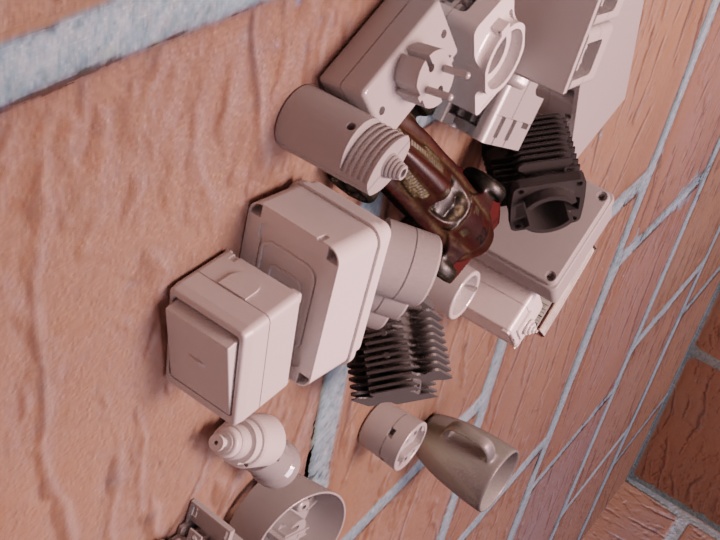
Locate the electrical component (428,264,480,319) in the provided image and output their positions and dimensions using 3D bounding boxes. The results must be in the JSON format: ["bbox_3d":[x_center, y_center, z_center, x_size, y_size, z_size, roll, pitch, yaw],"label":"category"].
[{"bbox_3d":[0.076,0.012,0.973,0.055,0.047,0.055,-45,154,-30],"label":"electrical component"}]

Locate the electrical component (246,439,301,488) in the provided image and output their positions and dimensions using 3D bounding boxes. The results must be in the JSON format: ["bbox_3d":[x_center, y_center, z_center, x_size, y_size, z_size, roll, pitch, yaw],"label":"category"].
[{"bbox_3d":[-0.072,0.146,0.840,0.040,0.040,0.046,-55,152,-11],"label":"electrical component"}]

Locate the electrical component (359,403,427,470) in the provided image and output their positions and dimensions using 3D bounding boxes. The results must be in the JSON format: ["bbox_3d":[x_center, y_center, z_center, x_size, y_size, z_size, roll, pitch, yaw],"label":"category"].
[{"bbox_3d":[0.031,0.162,1.064,0.055,0.047,0.055,-46,154,-30],"label":"electrical component"}]

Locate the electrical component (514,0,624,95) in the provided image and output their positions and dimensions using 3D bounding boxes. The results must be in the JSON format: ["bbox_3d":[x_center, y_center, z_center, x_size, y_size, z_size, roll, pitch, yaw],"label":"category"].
[{"bbox_3d":[0.148,-0.219,0.785,0.062,0.089,0.150,-28,142,-51],"label":"electrical component"}]

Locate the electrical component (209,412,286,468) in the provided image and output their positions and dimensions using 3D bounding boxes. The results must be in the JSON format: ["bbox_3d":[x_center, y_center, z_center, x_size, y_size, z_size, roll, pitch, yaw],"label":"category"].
[{"bbox_3d":[-0.085,0.124,0.784,0.040,0.040,0.078,-62,157,5],"label":"electrical component"}]

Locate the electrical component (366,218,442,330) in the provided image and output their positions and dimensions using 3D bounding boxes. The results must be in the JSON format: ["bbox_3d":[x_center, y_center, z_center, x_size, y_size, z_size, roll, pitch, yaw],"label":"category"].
[{"bbox_3d":[0.000,0.000,0.766,0.138,0.074,0.052,140,-33,-69],"label":"electrical component"}]

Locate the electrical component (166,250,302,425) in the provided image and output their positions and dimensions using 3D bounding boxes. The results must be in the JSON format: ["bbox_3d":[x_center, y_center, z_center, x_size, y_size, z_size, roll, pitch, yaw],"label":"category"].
[{"bbox_3d":[-0.083,0.049,0.669,0.061,0.062,0.096,-37,149,-43],"label":"electrical component"}]

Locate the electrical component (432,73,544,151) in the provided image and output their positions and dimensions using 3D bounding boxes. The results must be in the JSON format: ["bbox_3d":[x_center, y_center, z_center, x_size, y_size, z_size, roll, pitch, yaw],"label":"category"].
[{"bbox_3d":[0.104,-0.133,0.851,0.089,0.050,0.055,-4,122,-63],"label":"electrical component"}]

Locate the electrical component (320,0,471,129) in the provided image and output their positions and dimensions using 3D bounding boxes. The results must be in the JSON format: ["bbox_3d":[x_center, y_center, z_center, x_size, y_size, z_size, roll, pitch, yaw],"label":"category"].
[{"bbox_3d":[0.033,-0.124,0.671,0.083,0.076,0.047,-52,143,-17],"label":"electrical component"}]

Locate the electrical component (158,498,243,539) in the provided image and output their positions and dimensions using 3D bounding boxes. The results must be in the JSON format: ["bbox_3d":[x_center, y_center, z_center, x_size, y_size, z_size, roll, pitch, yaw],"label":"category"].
[{"bbox_3d":[-0.129,0.220,0.809,0.064,0.042,0.081,-20,135,-54],"label":"electrical component"}]

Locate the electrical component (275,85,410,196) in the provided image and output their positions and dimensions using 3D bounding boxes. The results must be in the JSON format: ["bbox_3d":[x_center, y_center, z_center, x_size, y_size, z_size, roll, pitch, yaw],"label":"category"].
[{"bbox_3d":[-0.007,-0.076,0.650,0.043,0.081,0.043,-46,154,-30],"label":"electrical component"}]

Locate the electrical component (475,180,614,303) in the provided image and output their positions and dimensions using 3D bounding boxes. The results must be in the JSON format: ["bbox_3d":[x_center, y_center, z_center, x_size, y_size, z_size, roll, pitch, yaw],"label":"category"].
[{"bbox_3d":[0.165,-0.043,1.012,0.108,0.109,0.056,-56,160,-9],"label":"electrical component"}]

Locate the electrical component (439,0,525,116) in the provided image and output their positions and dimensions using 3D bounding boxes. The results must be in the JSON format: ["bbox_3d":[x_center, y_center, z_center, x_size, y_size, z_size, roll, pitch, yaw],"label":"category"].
[{"bbox_3d":[0.079,-0.159,0.759,0.050,0.056,0.089,-50,156,-22],"label":"electrical component"}]

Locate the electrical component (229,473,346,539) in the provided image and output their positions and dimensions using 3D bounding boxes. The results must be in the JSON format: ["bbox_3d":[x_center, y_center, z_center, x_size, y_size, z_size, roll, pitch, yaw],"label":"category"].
[{"bbox_3d":[-0.066,0.218,0.908,0.099,0.064,0.099,-45,153,-31],"label":"electrical component"}]

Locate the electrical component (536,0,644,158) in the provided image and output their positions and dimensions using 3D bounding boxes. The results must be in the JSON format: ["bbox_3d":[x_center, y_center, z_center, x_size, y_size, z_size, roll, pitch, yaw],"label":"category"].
[{"bbox_3d":[0.193,-0.194,0.946,0.105,0.060,0.186,-49,155,-24],"label":"electrical component"}]

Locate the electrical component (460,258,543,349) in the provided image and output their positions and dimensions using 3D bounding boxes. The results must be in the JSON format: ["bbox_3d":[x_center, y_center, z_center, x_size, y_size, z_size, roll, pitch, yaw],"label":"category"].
[{"bbox_3d":[0.138,0.030,1.058,0.061,0.096,0.061,-56,157,-8],"label":"electrical component"}]

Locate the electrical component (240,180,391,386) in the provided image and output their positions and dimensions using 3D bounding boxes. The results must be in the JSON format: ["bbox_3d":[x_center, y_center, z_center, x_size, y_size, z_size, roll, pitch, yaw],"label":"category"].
[{"bbox_3d":[-0.033,0.007,0.701,0.057,0.078,0.113,-28,142,-47],"label":"electrical component"}]
